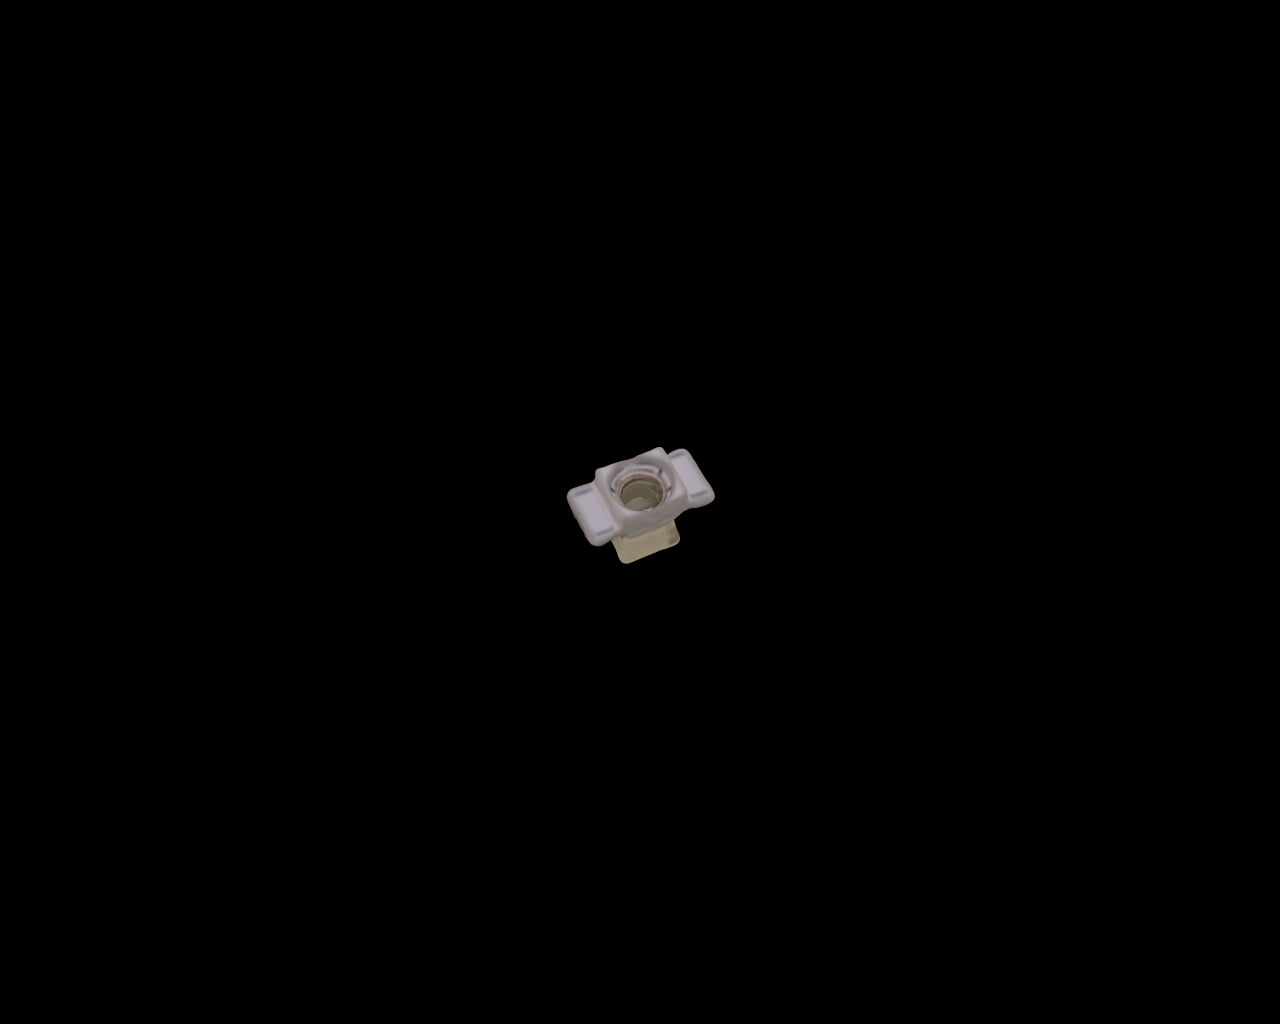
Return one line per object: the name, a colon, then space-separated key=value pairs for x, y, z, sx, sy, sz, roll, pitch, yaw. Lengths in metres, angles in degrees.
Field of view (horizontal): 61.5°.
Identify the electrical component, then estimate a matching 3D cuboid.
electrical component: x=0.001 y=-0.003 z=0.650 sx=0.081 sy=0.042 sz=0.063 roll=-20 pitch=-31 yaw=-13
